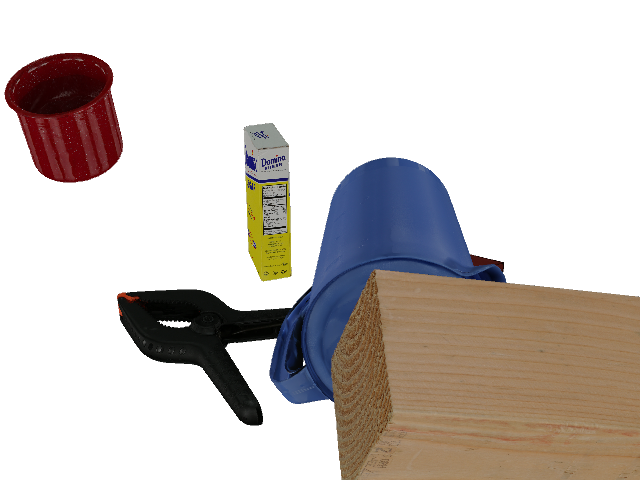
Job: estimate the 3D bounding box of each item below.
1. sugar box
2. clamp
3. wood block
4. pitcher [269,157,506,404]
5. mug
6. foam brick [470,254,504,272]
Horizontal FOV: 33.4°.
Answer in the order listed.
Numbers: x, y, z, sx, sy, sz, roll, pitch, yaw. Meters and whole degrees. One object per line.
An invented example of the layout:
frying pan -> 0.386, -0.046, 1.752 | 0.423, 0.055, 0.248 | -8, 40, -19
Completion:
sugar box -> -0.066, -0.048, 1.328 | 0.048, 0.176, 0.093 | -9, 25, -12
clamp -> -0.091, 0.082, 0.977 | 0.210, 0.036, 0.164 | 20, 37, 29
wood block -> 0.118, 0.086, 0.580 | 0.206, 0.091, 0.090 | 6, -41, -14
pitcher -> 0.048, 0.029, 0.835 | 0.149, 0.145, 0.242 | 10, 24, -2
mug -> -0.224, -0.113, 0.948 | 0.093, 0.081, 0.117 | -14, 45, -8
foam brick -> 0.153, 0.058, 1.107 | 0.051, 0.078, 0.053 | -14, 20, -42
